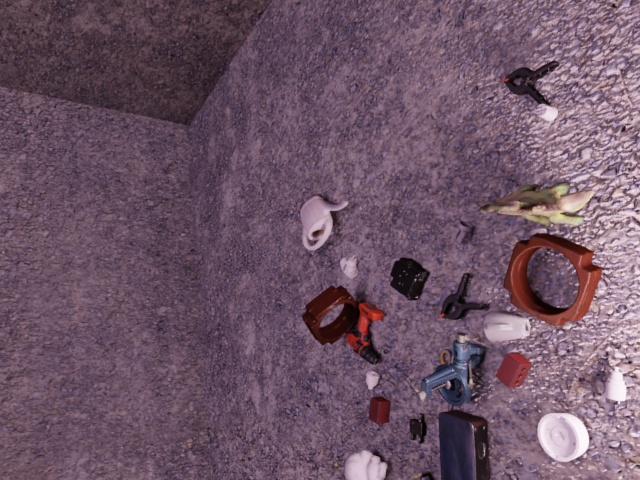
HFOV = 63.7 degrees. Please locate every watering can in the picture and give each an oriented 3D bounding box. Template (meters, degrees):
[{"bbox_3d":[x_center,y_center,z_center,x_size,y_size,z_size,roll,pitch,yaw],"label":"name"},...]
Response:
[{"bbox_3d":[0.007,-0.110,2.195,0.341,0.104,0.229,-54,44,37],"label":"watering can"}]

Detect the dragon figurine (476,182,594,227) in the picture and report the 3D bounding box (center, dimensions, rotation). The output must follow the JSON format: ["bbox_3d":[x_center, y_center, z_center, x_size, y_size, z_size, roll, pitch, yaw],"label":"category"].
[{"bbox_3d":[0.513,-0.094,1.334,0.409,0.243,0.122,-2,89,54],"label":"dragon figurine"}]

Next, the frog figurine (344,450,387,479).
[{"bbox_3d":[0.159,0.809,1.792,0.158,0.122,0.139,-28,42,64],"label":"frog figurine"}]
